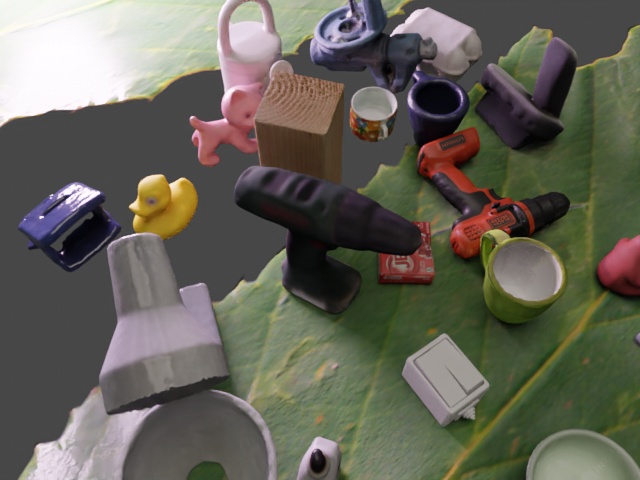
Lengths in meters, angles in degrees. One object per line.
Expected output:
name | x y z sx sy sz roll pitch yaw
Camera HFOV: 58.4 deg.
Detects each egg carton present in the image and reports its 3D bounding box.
egg carton | 0.200 -0.335 0.988 0.150 0.069 0.107 33 63 19

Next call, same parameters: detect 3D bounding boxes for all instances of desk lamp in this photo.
desk lamp | -0.170 0.102 0.623 0.118 0.214 0.203 -16 59 -10

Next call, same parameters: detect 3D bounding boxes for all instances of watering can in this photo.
watering can | -0.101 -0.289 0.883 0.172 0.194 0.101 27 61 16

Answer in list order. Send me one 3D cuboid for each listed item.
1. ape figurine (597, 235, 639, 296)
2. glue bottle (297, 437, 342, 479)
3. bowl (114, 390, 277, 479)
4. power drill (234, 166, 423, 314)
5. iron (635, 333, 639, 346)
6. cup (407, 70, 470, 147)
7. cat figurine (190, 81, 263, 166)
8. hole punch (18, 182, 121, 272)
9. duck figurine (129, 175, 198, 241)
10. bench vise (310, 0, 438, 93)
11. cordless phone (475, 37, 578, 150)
ape figurine | 0.411 0.026 0.746 0.076 0.092 0.078 2 57 1
glue bottle | -0.001 0.231 0.565 0.037 0.173 0.078 15 59 9
bowl | -0.126 0.251 0.610 0.167 0.075 0.167 0 57 0
power drill | 0.006 0.002 0.690 0.229 0.208 0.076 26 61 15
iron | 0.530 0.103 0.668 0.258 0.141 0.118 4 58 2
cup | 0.169 -0.195 0.884 0.092 0.095 0.117 -20 60 -12
cat figurine | -0.135 -0.185 0.862 0.128 0.118 0.067 -22 60 -14
hole punch | -0.347 -0.028 0.777 0.101 0.091 0.109 33 63 19
duck figurine | -0.221 -0.057 0.799 0.077 0.086 0.105 34 63 20
bench vise | 0.086 -0.354 0.911 0.207 0.220 0.121 3 57 2
cordless phone | 0.318 -0.244 0.862 0.094 0.185 0.147 -28 62 -17
